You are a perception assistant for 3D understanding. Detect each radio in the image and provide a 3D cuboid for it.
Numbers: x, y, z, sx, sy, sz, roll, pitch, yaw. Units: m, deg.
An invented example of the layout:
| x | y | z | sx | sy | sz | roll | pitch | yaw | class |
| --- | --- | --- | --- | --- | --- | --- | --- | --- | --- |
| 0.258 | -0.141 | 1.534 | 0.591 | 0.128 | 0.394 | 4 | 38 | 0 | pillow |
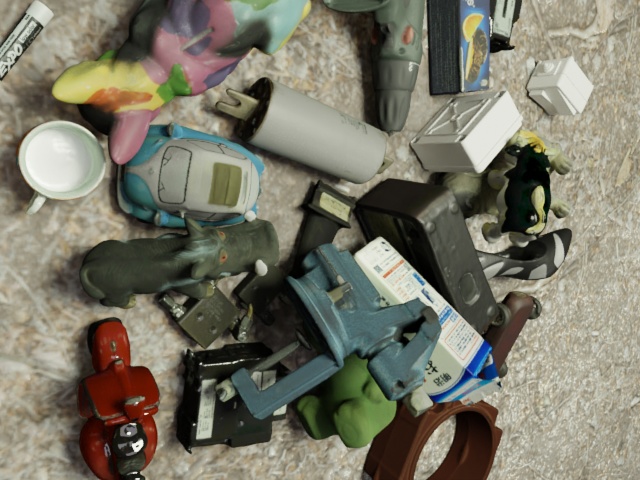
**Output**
| x | y | z | sx | sy | sz | roll | pitch | yaw | class |
| --- | --- | --- | --- | --- | --- | --- | --- | --- | --- |
| 0.147 | 0.032 | 0.731 | 0.073 | 0.131 | 0.229 | -40 | 118 | -22 | radio |

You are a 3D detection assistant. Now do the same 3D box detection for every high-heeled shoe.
| x | y | z | sx | sy | sz | roll | pitch | yaw | class |
| --- | --- | --- | --- | --- | --- | --- | --- | --- | --- |
| 0.294 | 0.010 | 0.847 | 0.249 | 0.086 | 0.145 | -36 | 118 | -15 | high-heeled shoe |

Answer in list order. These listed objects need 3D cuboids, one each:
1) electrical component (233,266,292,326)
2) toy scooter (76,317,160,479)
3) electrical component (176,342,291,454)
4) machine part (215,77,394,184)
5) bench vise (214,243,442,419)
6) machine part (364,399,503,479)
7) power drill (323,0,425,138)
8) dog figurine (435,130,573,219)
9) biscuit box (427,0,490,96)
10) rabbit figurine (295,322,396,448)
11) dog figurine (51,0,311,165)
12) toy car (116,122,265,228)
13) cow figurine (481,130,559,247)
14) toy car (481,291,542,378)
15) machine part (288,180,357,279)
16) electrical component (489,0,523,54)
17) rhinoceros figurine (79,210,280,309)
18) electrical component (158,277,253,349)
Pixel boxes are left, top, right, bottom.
| x | y | z | sx | sy | sz | roll | pitch | yaw | class |
| --- | --- | --- | --- | --- | --- | --- | --- | --- | --- |
| -0.074 | 0.059 | 0.661 | 0.063 | 0.021 | 0.094 | -46 | 120 | -16 | electrical component |
| -0.198 | 0.177 | 0.538 | 0.075 | 0.135 | 0.183 | -8 | 105 | -33 | toy scooter |
| -0.100 | 0.186 | 0.649 | 0.134 | 0.058 | 0.114 | 5 | 99 | -33 | electrical component |
| -0.006 | -0.124 | 0.635 | 0.243 | 0.079 | 0.079 | 16 | 90 | -33 | machine part |
| 0.005 | 0.125 | 0.592 | 0.241 | 0.128 | 0.224 | -30 | 75 | -11 | bench vise |
| 0.183 | 0.329 | 0.841 | 0.201 | 0.087 | 0.201 | 25 | 86 | -32 | machine part |
| 0.077 | -0.252 | 0.618 | 0.207 | 0.086 | 0.232 | 9 | 89 | -63 | power drill |
| 0.263 | -0.105 | 0.809 | 0.190 | 0.121 | 0.172 | 13 | 59 | -17 | dog figurine |
| 0.190 | -0.304 | 0.734 | 0.059 | 0.063 | 0.202 | -14 | 107 | -31 | biscuit box |
| 0.044 | 0.159 | 0.705 | 0.159 | 0.121 | 0.170 | -19 | 94 | -32 | rabbit figurine |
| -0.131 | -0.172 | 0.493 | 0.108 | 0.192 | 0.219 | 53 | 57 | -32 | dog figurine |
| -0.123 | -0.059 | 0.560 | 0.161 | 0.103 | 0.109 | 9 | 96 | -31 | toy car |
| 0.268 | -0.079 | 0.705 | 0.068 | 0.098 | 0.167 | 12 | 77 | -3 | cow figurine |
| 0.285 | 0.165 | 0.872 | 0.089 | 0.053 | 0.202 | -10 | 130 | -32 | toy car |
| -0.001 | -0.002 | 0.688 | 0.084 | 0.039 | 0.138 | 22 | 86 | -41 | machine part |
| 0.249 | -0.336 | 0.773 | 0.075 | 0.048 | 0.119 | -4 | 101 | -32 | electrical component |
| -0.136 | 0.016 | 0.535 | 0.190 | 0.112 | 0.073 | -8 | 72 | -9 | rhinoceros figurine |
| -0.125 | 0.082 | 0.619 | 0.078 | 0.045 | 0.102 | -42 | 118 | -21 | electrical component |
